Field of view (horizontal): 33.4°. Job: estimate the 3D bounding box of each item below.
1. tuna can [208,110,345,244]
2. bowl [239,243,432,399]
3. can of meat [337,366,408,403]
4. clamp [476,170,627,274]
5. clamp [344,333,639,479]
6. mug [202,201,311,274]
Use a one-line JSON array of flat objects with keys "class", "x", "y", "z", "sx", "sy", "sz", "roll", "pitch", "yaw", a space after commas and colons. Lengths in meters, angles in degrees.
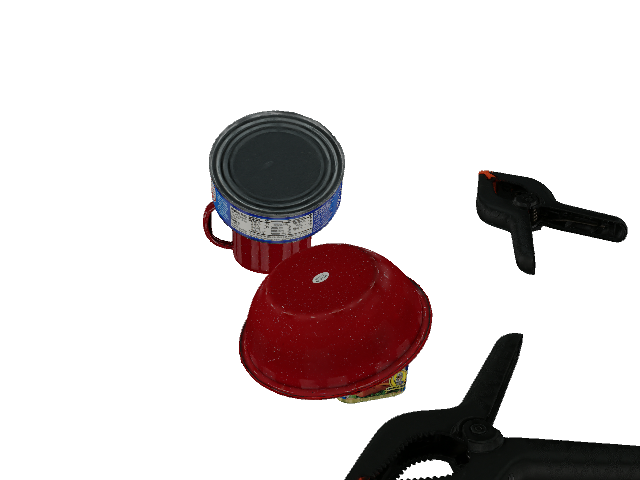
[{"class": "tuna can", "x": -0.028, "y": -0.040, "z": 0.681, "sx": 0.086, "sy": 0.086, "sz": 0.034, "roll": 0, "pitch": -36, "yaw": -3}, {"class": "bowl", "x": 0.006, "y": 0.051, "z": 0.857, "sx": 0.162, "sy": 0.055, "sz": 0.162, "roll": -10, "pitch": 36, "yaw": 7}, {"class": "can of meat", "x": 0.063, "y": 0.153, "z": 1.348, "sx": 0.102, "sy": 0.084, "sz": 0.057, "roll": -6, "pitch": 27, "yaw": -22}, {"class": "clamp", "x": 0.220, "y": -0.027, "z": 1.066, "sx": 0.120, "sy": 0.039, "sz": 0.171, "roll": -9, "pitch": 34, "yaw": -15}, {"class": "clamp", "x": 0.100, "y": 0.128, "z": 0.693, "sx": 0.209, "sy": 0.036, "sz": 0.165, "roll": -13, "pitch": 32, "yaw": -20}, {"class": "mug", "x": -0.062, "y": -0.018, "z": 1.092, "sx": 0.117, "sy": 0.081, "sz": 0.093, "roll": -4, "pitch": 29, "yaw": -9}]
